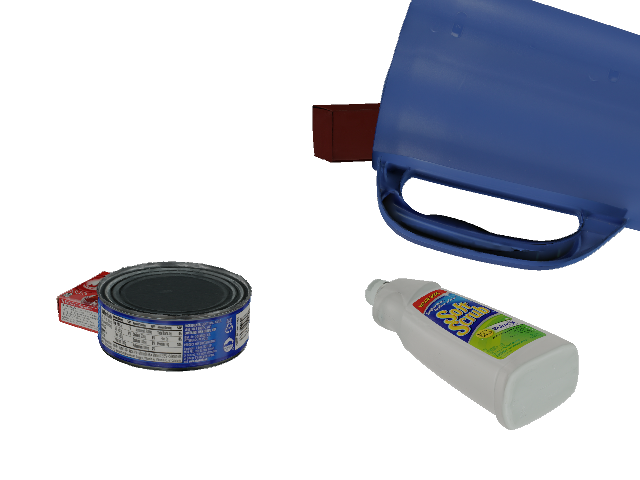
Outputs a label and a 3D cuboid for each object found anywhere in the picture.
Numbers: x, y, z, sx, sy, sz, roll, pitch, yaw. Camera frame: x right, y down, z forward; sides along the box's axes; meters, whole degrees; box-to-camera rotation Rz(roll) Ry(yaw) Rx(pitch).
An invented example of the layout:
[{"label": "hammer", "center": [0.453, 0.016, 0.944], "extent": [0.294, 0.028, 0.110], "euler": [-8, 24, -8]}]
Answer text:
[{"label": "bleach bottle", "center": [0.127, 0.094, 1.049], "extent": [0.102, 0.068, 0.251], "euler": [-20, 29, -32]}, {"label": "tuna can", "center": [-0.082, 0.041, 0.598], "extent": [0.086, 0.034, 0.086], "euler": [3, 18, -1]}, {"label": "foam brick", "center": [0.037, -0.105, 1.041], "extent": [0.078, 0.051, 0.053], "euler": [-4, 14, -20]}, {"label": "gelatin box", "center": [-0.190, 0.061, 1.002], "extent": [0.089, 0.030, 0.073], "euler": [14, 23, 22]}, {"label": "pitcher", "center": [0.157, -0.066, 0.665], "extent": [0.243, 0.149, 0.144], "euler": [17, 32, 9]}]
